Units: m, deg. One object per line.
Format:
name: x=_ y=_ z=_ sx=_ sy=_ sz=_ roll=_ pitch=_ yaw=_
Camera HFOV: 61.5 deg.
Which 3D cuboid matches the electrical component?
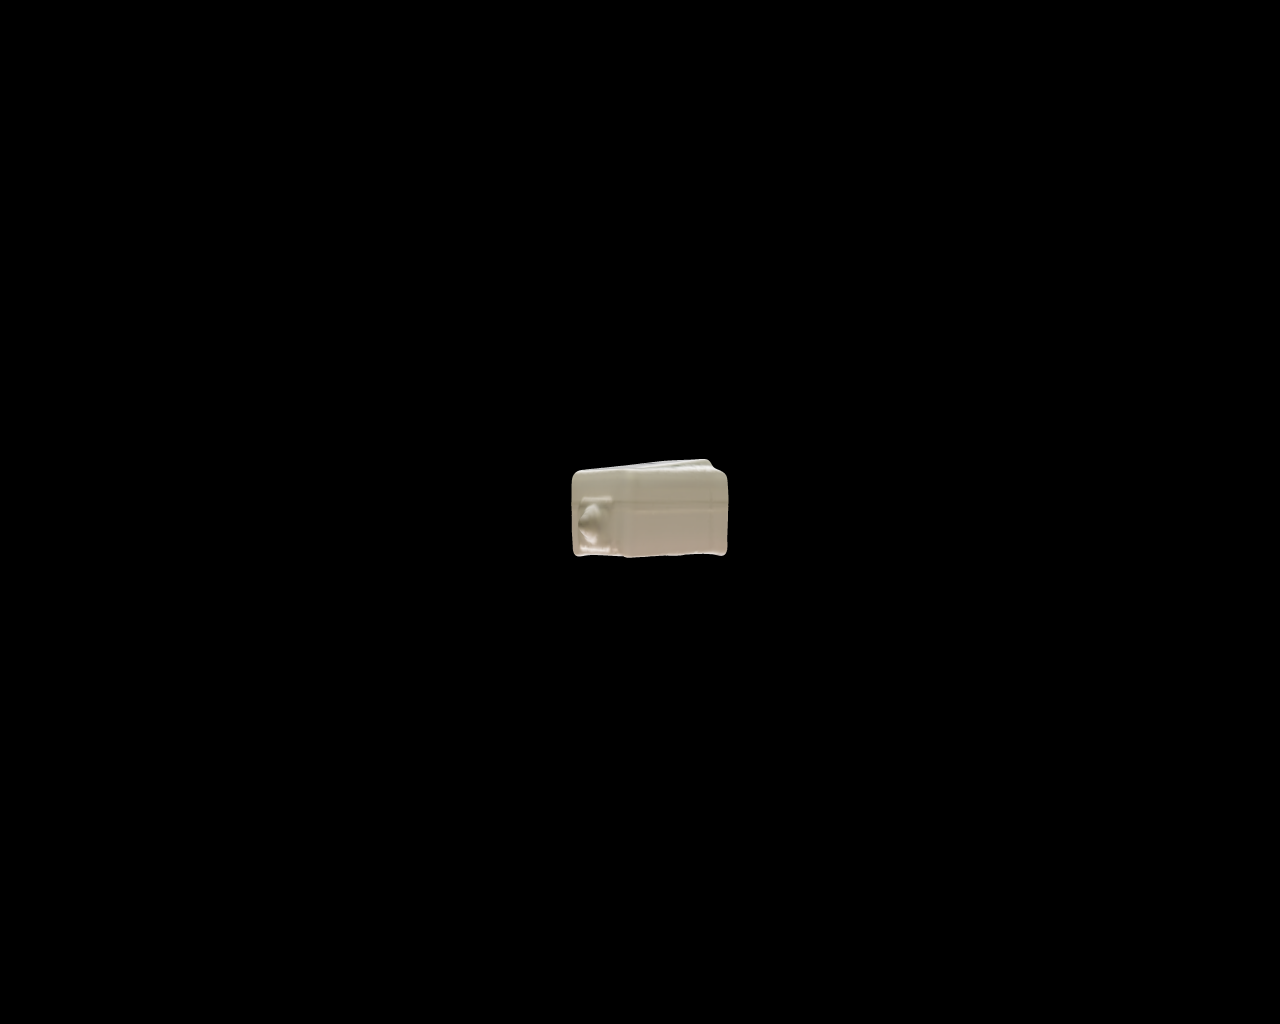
electrical component: x=0.001 y=-0.003 z=0.650 sx=0.096 sy=0.061 sz=0.061 roll=0 pitch=0 yaw=-37
